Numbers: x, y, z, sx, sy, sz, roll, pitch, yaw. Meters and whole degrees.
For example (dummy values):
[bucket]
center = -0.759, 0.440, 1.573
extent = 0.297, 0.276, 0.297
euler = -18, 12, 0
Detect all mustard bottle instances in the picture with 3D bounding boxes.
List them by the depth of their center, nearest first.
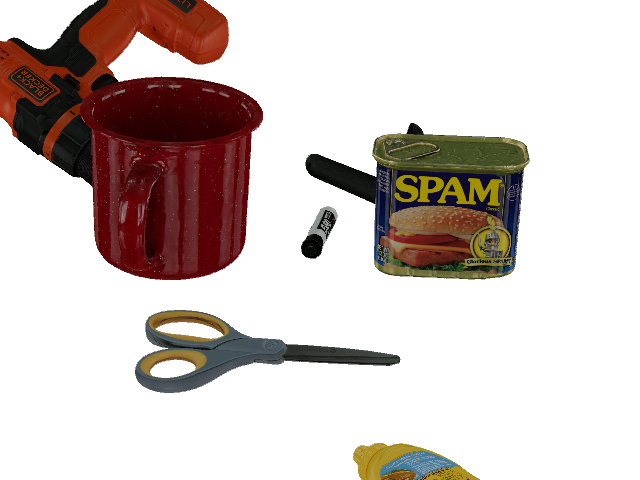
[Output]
[mustard bottle]
center = 0.097, 0.232, 0.971
extent = 0.096, 0.058, 0.192
euler = -14, 24, -36

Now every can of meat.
[can of meat]
center = 0.085, -0.022, 0.719
extent = 0.102, 0.084, 0.057
euler = 3, 25, 5

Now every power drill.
[power drill]
center = -0.157, -0.129, 0.833
extent = 0.187, 0.184, 0.057
euler = -46, -11, -34

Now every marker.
[marker]
center = -0.001, -0.008, 0.992
extent = 0.020, 0.020, 0.121
euler = 0, 16, 8

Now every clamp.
[clamp]
center = 0.091, -0.045, 1.171
extent = 0.164, 0.210, 0.036
euler = -15, -37, -28

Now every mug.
[mug]
center = -0.080, -0.027, 0.553
extent = 0.093, 0.081, 0.117
euler = 7, 29, 4

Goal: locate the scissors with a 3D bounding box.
[scissors]
center = -0.051, 0.093, 0.798
extent = 0.202, 0.016, 0.096
euler = 12, 37, 22
